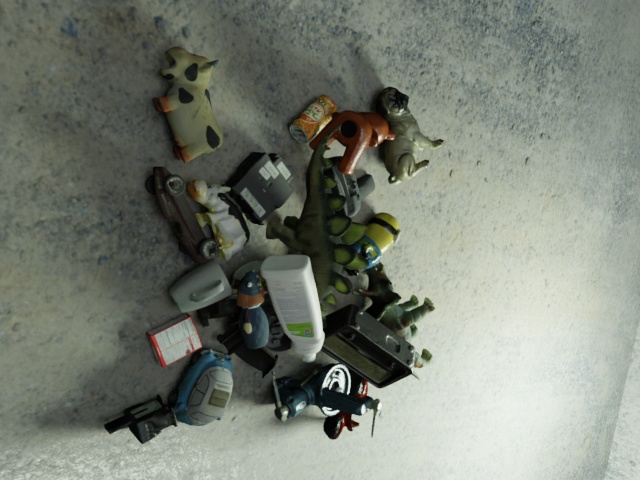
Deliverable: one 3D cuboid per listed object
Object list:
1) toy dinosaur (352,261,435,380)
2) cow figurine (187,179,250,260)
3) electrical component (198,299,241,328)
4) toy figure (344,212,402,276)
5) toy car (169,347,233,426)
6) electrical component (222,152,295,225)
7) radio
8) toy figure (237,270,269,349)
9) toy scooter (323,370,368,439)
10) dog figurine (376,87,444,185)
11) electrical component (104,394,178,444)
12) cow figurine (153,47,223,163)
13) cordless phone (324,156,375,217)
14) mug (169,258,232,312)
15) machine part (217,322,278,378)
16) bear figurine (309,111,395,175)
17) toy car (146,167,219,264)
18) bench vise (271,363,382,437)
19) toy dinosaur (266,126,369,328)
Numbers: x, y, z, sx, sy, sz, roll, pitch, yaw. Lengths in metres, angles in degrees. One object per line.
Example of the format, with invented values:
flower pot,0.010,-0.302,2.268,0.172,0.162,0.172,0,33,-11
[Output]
toy dinosaur,0.189,0.251,1.384,0.192,0.131,0.404,-17,117,-16
cow figurine,-0.193,-0.053,1.057,0.098,0.068,0.167,-35,121,-33
electrical component,-0.196,0.151,1.098,0.102,0.078,0.045,-1,75,-43
toy figure,0.125,0.008,1.303,0.180,0.082,0.089,-40,123,-22
toy car,-0.224,0.307,1.082,0.109,0.103,0.161,32,81,-38
electrical component,-0.119,-0.114,1.108,0.134,0.058,0.114,-48,126,-20
radio,0.110,0.252,1.269,0.229,0.131,0.073,37,42,-21
toy figure,-0.136,0.136,1.062,0.058,0.064,0.154,-9,97,-9
toy scooter,0.074,0.415,1.345,0.184,0.075,0.135,-64,146,-21
dog figurine,0.176,-0.250,1.295,0.190,0.121,0.172,41,70,-20
electrical component,-0.340,0.346,1.018,0.119,0.075,0.047,-22,110,-38
cow figurine,-0.233,-0.252,0.979,0.127,0.086,0.194,-26,111,-24
cordless phone,0.066,-0.135,1.245,0.184,0.089,0.146,-37,118,-39
mug,-0.231,0.098,1.038,0.107,0.110,0.080,-30,115,-15
machine part,-0.144,0.229,1.129,0.084,0.039,0.138,-39,113,6
bear figurine,0.080,-0.226,1.190,0.132,0.120,0.196,-54,169,18
toy car,-0.259,-0.042,0.994,0.053,0.089,0.201,-40,121,-29
bench vise,0.018,0.348,1.200,0.223,0.241,0.128,-3,98,-53
toy dinosaur,-0.002,-0.003,1.110,0.105,0.199,0.470,-49,139,-52
